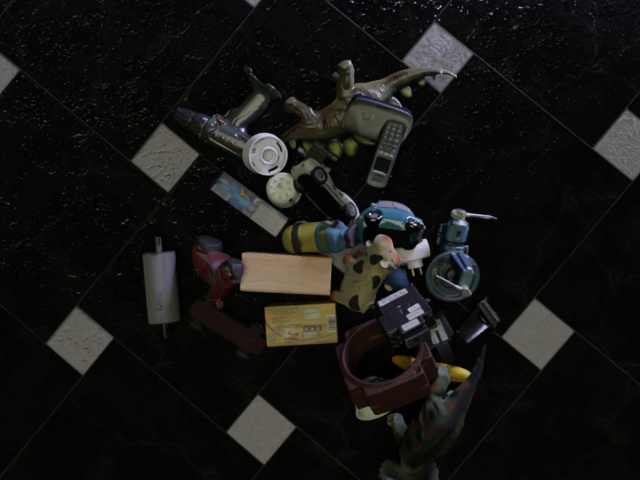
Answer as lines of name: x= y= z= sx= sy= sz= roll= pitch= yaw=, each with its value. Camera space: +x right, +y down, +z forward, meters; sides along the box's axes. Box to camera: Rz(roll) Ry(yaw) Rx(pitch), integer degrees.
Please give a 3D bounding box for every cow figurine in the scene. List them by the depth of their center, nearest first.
cow figurine: x=0.113 y=0.077 z=1.218 sx=0.127 sy=0.085 sz=0.194 roll=31 pitch=113 yaw=27

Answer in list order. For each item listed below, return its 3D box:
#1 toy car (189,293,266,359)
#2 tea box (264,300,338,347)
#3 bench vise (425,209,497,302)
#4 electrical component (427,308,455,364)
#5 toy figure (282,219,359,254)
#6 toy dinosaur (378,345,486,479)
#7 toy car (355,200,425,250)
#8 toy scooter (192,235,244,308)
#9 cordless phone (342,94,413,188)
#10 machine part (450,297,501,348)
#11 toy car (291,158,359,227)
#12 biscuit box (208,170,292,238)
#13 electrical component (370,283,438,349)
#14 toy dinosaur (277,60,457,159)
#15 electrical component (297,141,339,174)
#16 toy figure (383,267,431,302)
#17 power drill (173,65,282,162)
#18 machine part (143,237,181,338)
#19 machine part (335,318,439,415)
toy car: x=-0.220 y=0.207 z=1.289 sx=0.202 sy=0.053 sz=0.089 roll=29 pitch=93 yaw=6
tea box: x=-0.043 y=0.197 z=1.275 sx=0.170 sy=0.068 sz=0.098 roll=-2 pitch=90 yaw=3
bench vise: x=0.304 y=0.051 z=1.186 sx=0.129 sy=0.241 sz=0.223 roll=19 pitch=107 yaw=-1
electrical component: x=0.280 y=0.228 z=1.271 sx=0.075 sy=0.048 sz=0.119 roll=-27 pitch=89 yaw=2
toy figure: x=-0.003 y=-0.007 z=1.240 sx=0.180 sy=0.089 sz=0.082 roll=2 pitch=92 yaw=31
toy dinosaur: x=0.247 y=0.417 z=1.175 sx=0.131 sy=0.192 sz=0.404 roll=21 pitch=119 yaw=-9
toy car: x=0.161 y=-0.042 z=1.247 sx=0.162 sy=0.109 sz=0.103 roll=3 pitch=51 yaw=7
toy scooter: x=-0.246 y=0.079 z=1.260 sx=0.184 sy=0.075 sz=0.135 roll=35 pitch=120 yaw=40
cordless phone: x=0.111 y=-0.216 z=1.185 sx=0.147 sy=0.089 sz=0.184 roll=15 pitch=102 yaw=-8
machine part: x=0.364 y=0.199 z=1.253 sx=0.139 sy=0.039 sz=0.084 roll=-31 pitch=94 yaw=-27
toy car: x=0.014 y=-0.103 z=1.245 sx=0.073 sy=0.056 sz=0.201 roll=-23 pitch=121 yaw=38
biscuit box: x=-0.166 y=-0.085 z=1.283 sx=0.203 sy=0.063 sz=0.059 roll=36 pitch=92 yaw=2
electrical component: x=0.186 y=0.172 z=1.175 sx=0.115 sy=0.134 sz=0.058 roll=-27 pitch=126 yaw=1
toy dinosaur: x=0.079 y=-0.308 z=1.257 sx=0.471 sy=0.105 sz=0.198 roll=-30 pitch=96 yaw=11
electrical component: x=-0.006 y=-0.195 z=1.233 sx=0.094 sy=0.021 sz=0.063 roll=35 pitch=121 yaw=3
toy figure: x=0.199 y=0.117 z=1.271 sx=0.064 sy=0.058 sz=0.154 roll=-40 pitch=91 yaw=4
power drill: x=-0.208 y=-0.309 z=1.277 sx=0.232 sy=0.086 sz=0.207 roll=36 pitch=88 yaw=0
machine part: x=-0.378 y=0.113 z=1.283 sx=0.079 sy=0.079 sz=0.243 roll=-4 pitch=89 yaw=2
machine part: x=0.145 y=0.268 z=1.199 sx=0.201 sy=0.201 sz=0.087 roll=-22 pitch=126 yaw=2
